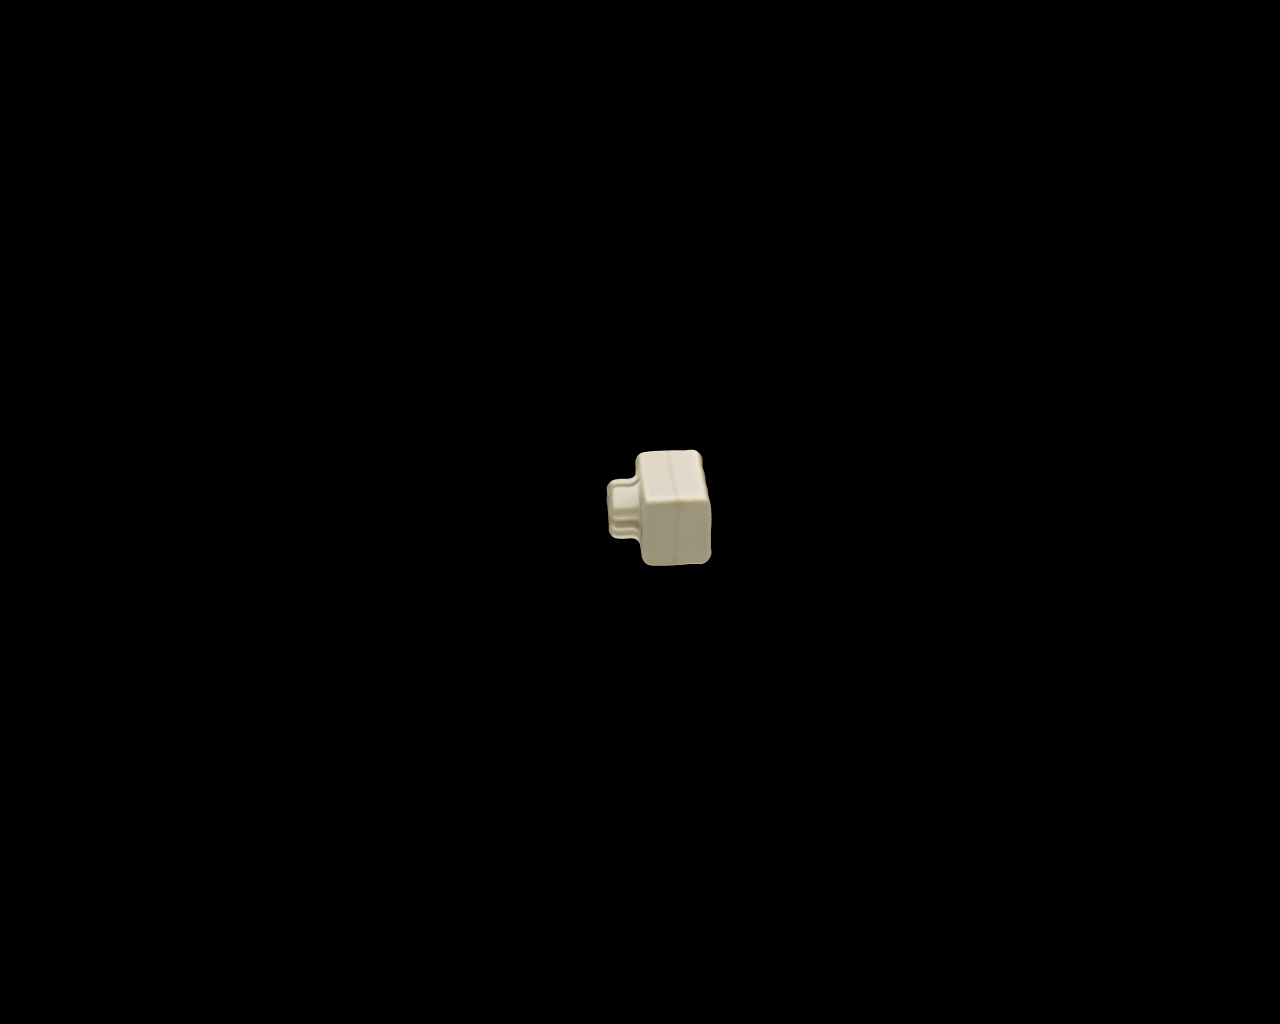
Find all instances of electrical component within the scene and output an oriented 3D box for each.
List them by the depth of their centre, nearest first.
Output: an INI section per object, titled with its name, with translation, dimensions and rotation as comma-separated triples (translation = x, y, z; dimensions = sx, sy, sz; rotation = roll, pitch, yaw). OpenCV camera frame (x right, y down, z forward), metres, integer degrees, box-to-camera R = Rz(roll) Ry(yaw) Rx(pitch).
[electrical component]
translation = 0.001, -0.003, 0.650
dimensions = 0.077, 0.047, 0.066
rotation = -2, 31, -3
